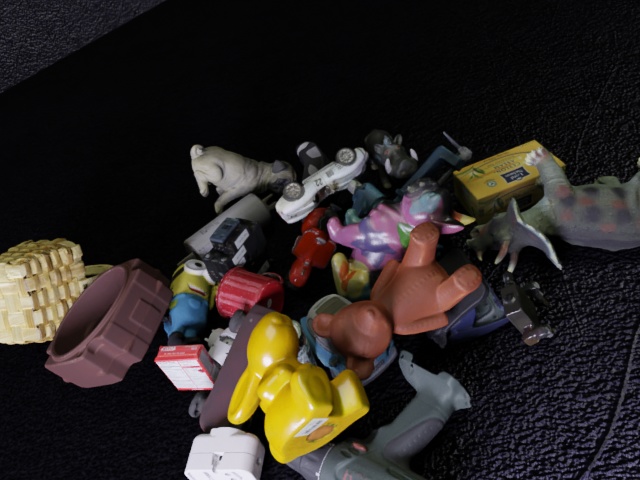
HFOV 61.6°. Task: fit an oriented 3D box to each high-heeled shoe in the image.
[{"bbox_3d":[-0.028,-0.121,1.139,0.145,0.086,0.249,-43,37,-6],"label":"high-heeled shoe"}]

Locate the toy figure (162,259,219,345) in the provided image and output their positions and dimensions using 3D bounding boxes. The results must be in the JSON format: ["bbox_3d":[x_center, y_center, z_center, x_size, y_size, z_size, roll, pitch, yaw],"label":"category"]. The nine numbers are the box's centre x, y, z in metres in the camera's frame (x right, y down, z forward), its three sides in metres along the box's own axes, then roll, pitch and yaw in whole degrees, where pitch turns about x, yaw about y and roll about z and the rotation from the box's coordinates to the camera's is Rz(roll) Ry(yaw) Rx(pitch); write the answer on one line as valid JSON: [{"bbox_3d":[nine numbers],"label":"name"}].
[{"bbox_3d":[-0.236,0.112,0.950,0.089,0.082,0.180,-18,44,19],"label":"toy figure"}]

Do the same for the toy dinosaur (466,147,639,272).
[{"bbox_3d":[0.442,-0.041,0.837,0.405,0.131,0.192,-3,61,7],"label":"toy dinosaur"}]

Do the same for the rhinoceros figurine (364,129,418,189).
[{"bbox_3d":[0.147,-0.168,1.086,0.073,0.111,0.190,-19,33,-3],"label":"rhinoceros figurine"}]

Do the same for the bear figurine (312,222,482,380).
[{"bbox_3d":[0.096,0.084,0.714,0.196,0.131,0.120,-26,64,-25],"label":"bear figurine"}]

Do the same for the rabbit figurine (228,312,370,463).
[{"bbox_3d":[-0.041,0.178,0.684,0.162,0.122,0.173,-50,54,29],"label":"rabbit figurine"}]

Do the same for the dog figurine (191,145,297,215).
[{"bbox_3d":[-0.160,-0.155,1.152,0.191,0.172,0.121,-20,51,11],"label":"dog figurine"}]

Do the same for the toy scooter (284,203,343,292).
[{"bbox_3d":[-0.002,-0.003,0.946,0.075,0.135,0.184,28,54,-3],"label":"toy scooter"}]

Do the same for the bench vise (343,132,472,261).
[{"bbox_3d":[0.162,-0.076,0.942,0.240,0.128,0.224,-51,49,11],"label":"bench vise"}]

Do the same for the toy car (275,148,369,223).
[{"bbox_3d":[0.007,-0.104,1.002,0.202,0.073,0.056,-33,73,-4],"label":"toy car"}]

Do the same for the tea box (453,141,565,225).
[{"bbox_3d":[0.340,-0.105,0.974,0.170,0.068,0.098,-22,41,-4],"label":"tea box"}]

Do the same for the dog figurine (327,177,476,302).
[{"bbox_3d":[0.128,0.005,0.834,0.219,0.191,0.108,-5,6,32],"label":"dog figurine"}]

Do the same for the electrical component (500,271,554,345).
[{"bbox_3d":[0.299,0.098,0.771,0.045,0.078,0.102,-27,28,29],"label":"electrical component"}]

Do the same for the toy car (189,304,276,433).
[{"bbox_3d":[-0.118,0.194,0.809,0.089,0.053,0.202,15,63,15],"label":"toy car"}]

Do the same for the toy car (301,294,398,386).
[{"bbox_3d":[0.034,0.133,0.807,0.109,0.102,0.162,-34,45,-18],"label":"toy car"}]

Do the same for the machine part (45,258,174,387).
[{"bbox_3d":[-0.357,0.138,0.907,0.201,0.087,0.201,-19,40,39],"label":"machine part"}]

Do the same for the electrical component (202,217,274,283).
[{"bbox_3d":[-0.147,0.027,0.968,0.058,0.134,0.115,9,46,28],"label":"electrical component"}]

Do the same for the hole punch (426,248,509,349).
[{"bbox_3d":[0.208,0.093,0.808,0.116,0.092,0.142,-42,39,19],"label":"hole punch"}]

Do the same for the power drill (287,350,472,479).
[{"bbox_3d":[0.079,0.242,0.687,0.232,0.085,0.207,20,50,39],"label":"power drill"}]

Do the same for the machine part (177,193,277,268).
[{"bbox_3d":[-0.182,-0.017,1.071,0.243,0.079,0.079,-38,44,-22],"label":"machine part"}]
